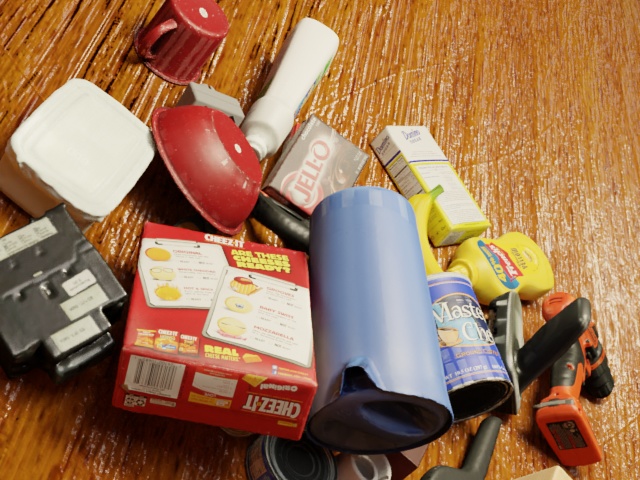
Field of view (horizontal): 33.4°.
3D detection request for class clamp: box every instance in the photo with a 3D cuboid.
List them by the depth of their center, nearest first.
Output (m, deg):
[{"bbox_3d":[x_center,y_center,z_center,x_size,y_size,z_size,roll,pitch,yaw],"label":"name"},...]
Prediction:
[{"bbox_3d":[0.158,0.268,1.126,0.209,0.036,0.164,4,56,-41],"label":"clamp"},{"bbox_3d":[-0.008,0.001,1.199,0.172,0.039,0.120,39,2,22],"label":"clamp"}]

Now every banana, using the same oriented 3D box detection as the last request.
[{"bbox_3d":[0.135,0.013,1.334,0.037,0.070,0.198,52,25,-53],"label":"banana"}]

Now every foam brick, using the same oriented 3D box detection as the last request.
[{"bbox_3d":[0.077,0.206,1.096,0.053,0.051,0.078,43,36,-4],"label":"foam brick"}]

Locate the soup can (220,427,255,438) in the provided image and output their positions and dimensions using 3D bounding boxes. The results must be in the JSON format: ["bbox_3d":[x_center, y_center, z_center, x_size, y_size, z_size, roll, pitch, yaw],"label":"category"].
[{"bbox_3d":[-0.053,0.139,1.019,0.068,0.069,0.102,53,37,10],"label":"soup can"}]

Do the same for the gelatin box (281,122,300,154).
[{"bbox_3d":[-0.005,-0.095,1.327,0.089,0.030,0.073,33,36,-17],"label":"gelatin box"}]

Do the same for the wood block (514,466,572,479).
[{"bbox_3d":[0.196,0.331,1.024,0.090,0.091,0.205,47,44,-10],"label":"wood block"}]

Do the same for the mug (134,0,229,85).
[{"bbox_3d":[-0.168,-0.243,1.265,0.093,0.082,0.117,53,36,10],"label":"mug"}]

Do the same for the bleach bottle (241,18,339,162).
[{"bbox_3d":[-0.049,-0.172,1.317,0.068,0.103,0.250,30,44,-6],"label":"bleach bottle"}]

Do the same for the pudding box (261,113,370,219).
[{"bbox_3d":[-0.006,-0.078,1.264,0.090,0.039,0.113,35,65,-15],"label":"pudding box"}]

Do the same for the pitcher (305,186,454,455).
[{"bbox_3d":[0.050,0.078,1.025,0.144,0.149,0.243,14,52,-22],"label":"pitcher"}]

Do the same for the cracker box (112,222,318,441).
[{"bbox_3d":[-0.092,0.077,0.960,0.164,0.072,0.213,12,28,-10],"label":"cracker box"}]

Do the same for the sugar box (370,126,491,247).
[{"bbox_3d":[0.149,-0.076,1.450,0.093,0.048,0.176,-5,56,-47],"label":"sugar box"}]

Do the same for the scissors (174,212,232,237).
[{"bbox_3d":[-0.138,-0.037,1.151,0.096,0.016,0.202,6,51,-42],"label":"scissors"}]

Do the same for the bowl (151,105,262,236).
[{"bbox_3d":[-0.110,-0.087,1.143,0.162,0.055,0.162,53,17,-24],"label":"bowl"}]

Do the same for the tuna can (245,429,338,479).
[{"bbox_3d":[-0.026,0.213,1.001,0.086,0.034,0.086,26,40,-25],"label":"tuna can"}]

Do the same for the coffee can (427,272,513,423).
[{"bbox_3d":[0.145,0.122,1.202,0.102,0.103,0.140,11,48,-38],"label":"coffee can"}]

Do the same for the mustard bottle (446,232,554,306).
[{"bbox_3d":[0.226,0.040,1.402,0.191,0.058,0.096,-6,60,-47],"label":"mustard bottle"}]

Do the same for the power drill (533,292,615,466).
[{"bbox_3d":[0.320,0.185,1.328,0.184,0.057,0.187,55,33,-30],"label":"power drill"}]
